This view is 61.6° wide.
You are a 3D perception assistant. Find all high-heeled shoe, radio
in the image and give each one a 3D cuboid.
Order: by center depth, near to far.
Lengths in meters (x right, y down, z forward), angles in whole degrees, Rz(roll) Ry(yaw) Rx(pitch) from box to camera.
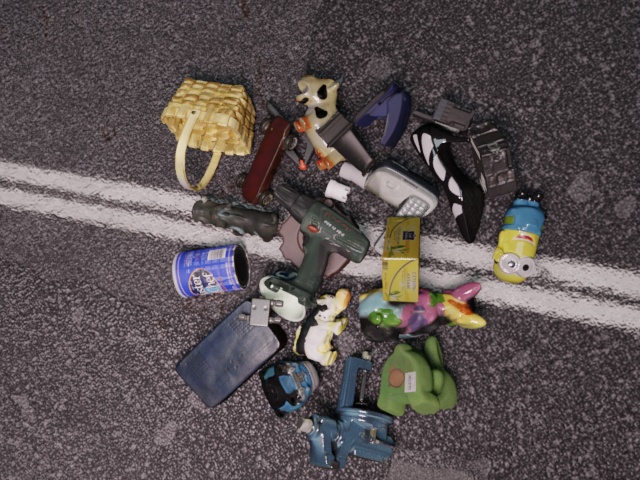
[{"bbox_3d":[0.254,-0.116,1.113,0.145,0.086,0.248,9,110,46],"label":"high-heeled shoe"},{"bbox_3d":[-0.189,0.246,1.171,0.229,0.073,0.131,-43,80,7],"label":"radio"}]

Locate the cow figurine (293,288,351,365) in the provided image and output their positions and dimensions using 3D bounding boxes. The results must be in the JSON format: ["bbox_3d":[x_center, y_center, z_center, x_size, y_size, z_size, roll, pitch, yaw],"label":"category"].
[{"bbox_3d":[0.006,0.174,1.140,0.098,0.068,0.167,17,89,18],"label":"cow figurine"}]

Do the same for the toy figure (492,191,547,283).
[{"bbox_3d":[0.397,-0.003,1.063,0.082,0.089,0.180,9,80,27],"label":"toy figure"}]

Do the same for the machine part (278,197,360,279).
[{"bbox_3d":[-0.002,-0.003,1.155,0.179,0.056,0.179,0,88,11],"label":"machine part"}]

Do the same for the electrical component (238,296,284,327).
[{"bbox_3d":[-0.124,0.148,1.118,0.094,0.021,0.063,3,80,5],"label":"electrical component"}]

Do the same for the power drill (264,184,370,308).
[{"bbox_3d":[-0.031,0.017,1.074,0.232,0.086,0.207,27,65,4],"label":"power drill"}]

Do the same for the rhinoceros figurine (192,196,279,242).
[{"bbox_3d":[-0.183,-0.043,1.166,0.190,0.112,0.073,13,92,4],"label":"rhinoceros figurine"}]

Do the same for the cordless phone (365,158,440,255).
[{"bbox_3d":[0.143,-0.064,1.114,0.146,0.089,0.184,30,109,-7],"label":"cordless phone"}]

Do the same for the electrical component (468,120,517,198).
[{"bbox_3d":[0.339,-0.150,1.054,0.058,0.134,0.115,-16,40,13],"label":"electrical component"}]

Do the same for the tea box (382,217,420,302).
[{"bbox_3d":[0.158,0.033,1.032,0.068,0.170,0.098,0,120,10],"label":"tea box"}]

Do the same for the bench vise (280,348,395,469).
[{"bbox_3d":[0.058,0.335,1.077,0.223,0.129,0.240,19,64,-15],"label":"bench vise"}]

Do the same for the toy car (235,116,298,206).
[{"bbox_3d":[-0.114,-0.170,1.170,0.089,0.053,0.202,36,112,26],"label":"toy car"}]

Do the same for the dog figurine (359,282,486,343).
[{"bbox_3d":[0.205,0.137,1.049,0.219,0.191,0.108,-11,78,26],"label":"dog figurine"}]

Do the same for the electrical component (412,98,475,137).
[{"bbox_3d":[0.255,-0.257,1.109,0.119,0.075,0.047,25,92,14],"label":"electrical component"}]

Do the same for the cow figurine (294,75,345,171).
[{"bbox_3d":[0.013,-0.258,1.138,0.127,0.085,0.194,-32,99,-17],"label":"cow figurine"}]

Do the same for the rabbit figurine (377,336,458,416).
[{"bbox_3d":[0.201,0.277,1.064,0.121,0.170,0.159,-31,48,36],"label":"rabbit figurine"}]

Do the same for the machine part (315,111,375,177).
[{"bbox_3d":[0.059,-0.191,1.096,0.084,0.039,0.138,-45,103,-18],"label":"machine part"}]

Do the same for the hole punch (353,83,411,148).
[{"bbox_3d":[0.145,-0.253,1.105,0.116,0.142,0.092,-46,79,19],"label":"hole punch"}]

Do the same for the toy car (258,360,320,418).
[{"bbox_3d":[-0.055,0.295,1.120,0.103,0.161,0.109,-18,71,-34],"label":"toy car"}]
